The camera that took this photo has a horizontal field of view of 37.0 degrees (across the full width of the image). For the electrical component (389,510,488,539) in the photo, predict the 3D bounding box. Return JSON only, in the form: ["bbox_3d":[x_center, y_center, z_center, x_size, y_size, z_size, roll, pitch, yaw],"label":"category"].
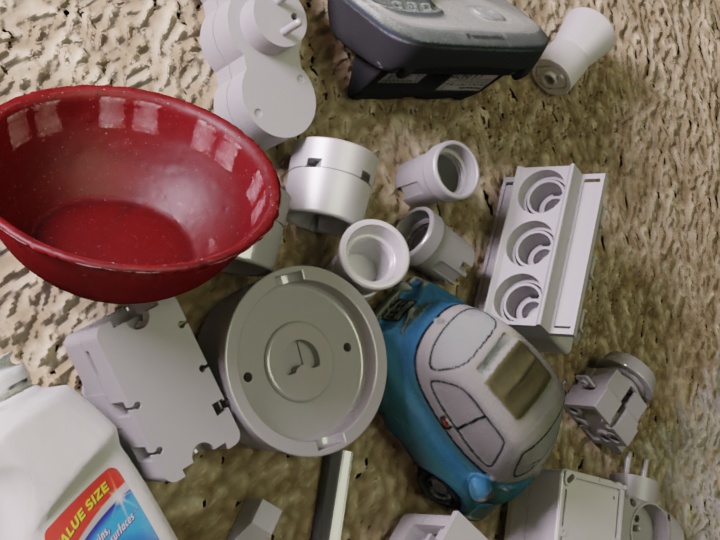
[{"bbox_3d":[0.077,0.251,0.680,0.186,0.060,0.105,46,59,-20],"label":"electrical component"}]

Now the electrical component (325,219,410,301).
[{"bbox_3d":[0.000,0.000,0.668,0.044,0.065,0.044,5,71,-16],"label":"electrical component"}]

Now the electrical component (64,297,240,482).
[{"bbox_3d":[-0.114,0.065,0.582,0.050,0.056,0.089,-29,99,-35],"label":"electrical component"}]

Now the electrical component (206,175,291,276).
[{"bbox_3d":[-0.072,-0.025,0.630,0.055,0.055,0.047,17,76,-32],"label":"electrical component"}]

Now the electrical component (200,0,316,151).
[{"bbox_3d":[-0.057,-0.147,0.650,0.052,0.074,0.138,-9,87,-36],"label":"electrical component"}]

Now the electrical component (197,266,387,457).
[{"bbox_3d":[-0.045,0.055,0.629,0.108,0.060,0.108,7,77,-34],"label":"electrical component"}]

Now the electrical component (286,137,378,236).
[{"bbox_3d":[-0.020,-0.051,0.672,0.055,0.055,0.047,19,75,-31],"label":"electrical component"}]

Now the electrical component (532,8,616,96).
[{"bbox_3d":[0.162,-0.166,0.830,0.044,0.044,0.065,50,63,-18],"label":"electrical component"}]

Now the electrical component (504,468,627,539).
[{"bbox_3d":[0.135,0.187,0.732,0.062,0.061,0.096,19,71,-31],"label":"electrical component"}]

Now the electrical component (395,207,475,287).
[{"bbox_3d":[0.049,-0.014,0.723,0.046,0.040,0.040,34,64,-32],"label":"electrical component"}]

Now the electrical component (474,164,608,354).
[{"bbox_3d":[0.132,-0.006,0.762,0.063,0.079,0.121,40,59,-48],"label":"electrical component"}]

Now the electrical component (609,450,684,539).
[{"bbox_3d":[0.199,0.174,0.791,0.077,0.044,0.079,25,67,-29],"label":"electrical component"}]

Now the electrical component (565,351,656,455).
[{"bbox_3d":[0.188,0.094,0.797,0.066,0.048,0.055,48,66,-19],"label":"electrical component"}]

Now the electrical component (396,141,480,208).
[{"bbox_3d":[0.052,-0.063,0.728,0.040,0.046,0.040,7,77,-34],"label":"electrical component"}]
